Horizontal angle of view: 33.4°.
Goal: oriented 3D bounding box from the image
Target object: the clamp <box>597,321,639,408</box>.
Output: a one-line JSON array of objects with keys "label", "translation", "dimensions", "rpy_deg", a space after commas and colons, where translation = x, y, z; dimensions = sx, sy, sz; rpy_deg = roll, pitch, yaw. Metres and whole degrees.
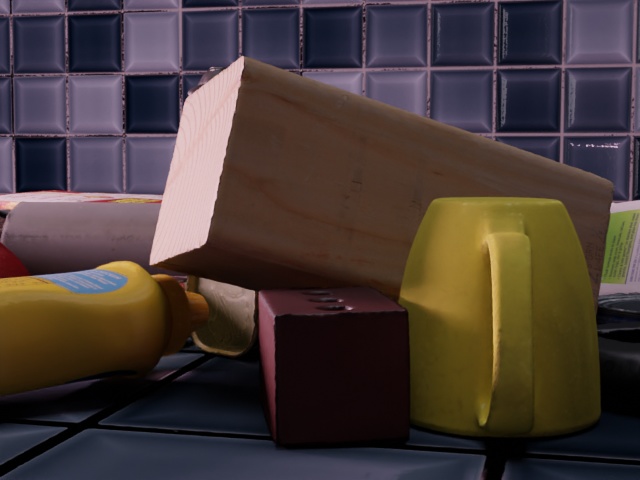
[{"label": "clamp", "translation": [0.184, 0.053, 0.467], "dimensions": [0.120, 0.039, 0.172], "rpy_deg": [-3, 5, -44]}]

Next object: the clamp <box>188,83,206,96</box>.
[{"label": "clamp", "translation": [0.002, -0.025, 0.683], "dimensions": [0.209, 0.165, 0.036], "rpy_deg": [-4, 33, -14]}]

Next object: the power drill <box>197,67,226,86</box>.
[{"label": "power drill", "translation": [-0.081, -0.048, 0.962], "dimensions": [0.057, 0.184, 0.187], "rpy_deg": [-3, -5, 1]}]

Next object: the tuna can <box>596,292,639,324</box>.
[{"label": "tuna can", "translation": [0.182, 0.049, 0.558], "dimensions": [0.086, 0.034, 0.086], "rpy_deg": [0, 4, 0]}]

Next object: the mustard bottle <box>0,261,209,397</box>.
[{"label": "mustard bottle", "translation": [-0.130, 0.041, 0.485], "dimensions": [0.096, 0.058, 0.191], "rpy_deg": [-3, 1, 45]}]

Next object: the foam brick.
[{"label": "foam brick", "translation": [0.003, 0.049, 0.436], "dimensions": [0.053, 0.051, 0.078], "rpy_deg": [0, 5, -9]}]

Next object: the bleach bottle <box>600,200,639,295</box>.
[{"label": "bleach bottle", "translation": [0.206, 0.012, 0.655], "dimensions": [0.251, 0.068, 0.102], "rpy_deg": [2, 50, 32]}]

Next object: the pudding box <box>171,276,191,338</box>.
[{"label": "pudding box", "translation": [-0.134, 0.041, 0.616], "dimensions": [0.114, 0.039, 0.089], "rpy_deg": [2, 5, 26]}]

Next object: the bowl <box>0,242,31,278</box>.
[{"label": "bowl", "translation": [-0.253, 0.027, 0.685], "dimensions": [0.162, 0.055, 0.162], "rpy_deg": [0, 5, 0]}]

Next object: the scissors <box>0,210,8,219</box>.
[{"label": "scissors", "translation": [-0.190, 0.003, 0.859], "dimensions": [0.202, 0.016, 0.096], "rpy_deg": [20, -4, 3]}]

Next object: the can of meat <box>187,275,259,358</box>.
[{"label": "can of meat", "translation": [-0.026, 0.011, 0.609], "dimensions": [0.058, 0.102, 0.083], "rpy_deg": [3, 4, 44]}]

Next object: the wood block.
[{"label": "wood block", "translation": [0.033, -0.010, 0.535], "dimensions": [0.205, 0.090, 0.091], "rpy_deg": [16, -12, -22]}]

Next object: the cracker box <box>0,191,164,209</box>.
[{"label": "cracker box", "translation": [-0.225, -0.009, 1.057], "dimensions": [0.214, 0.072, 0.164], "rpy_deg": [3, 6, 24]}]
